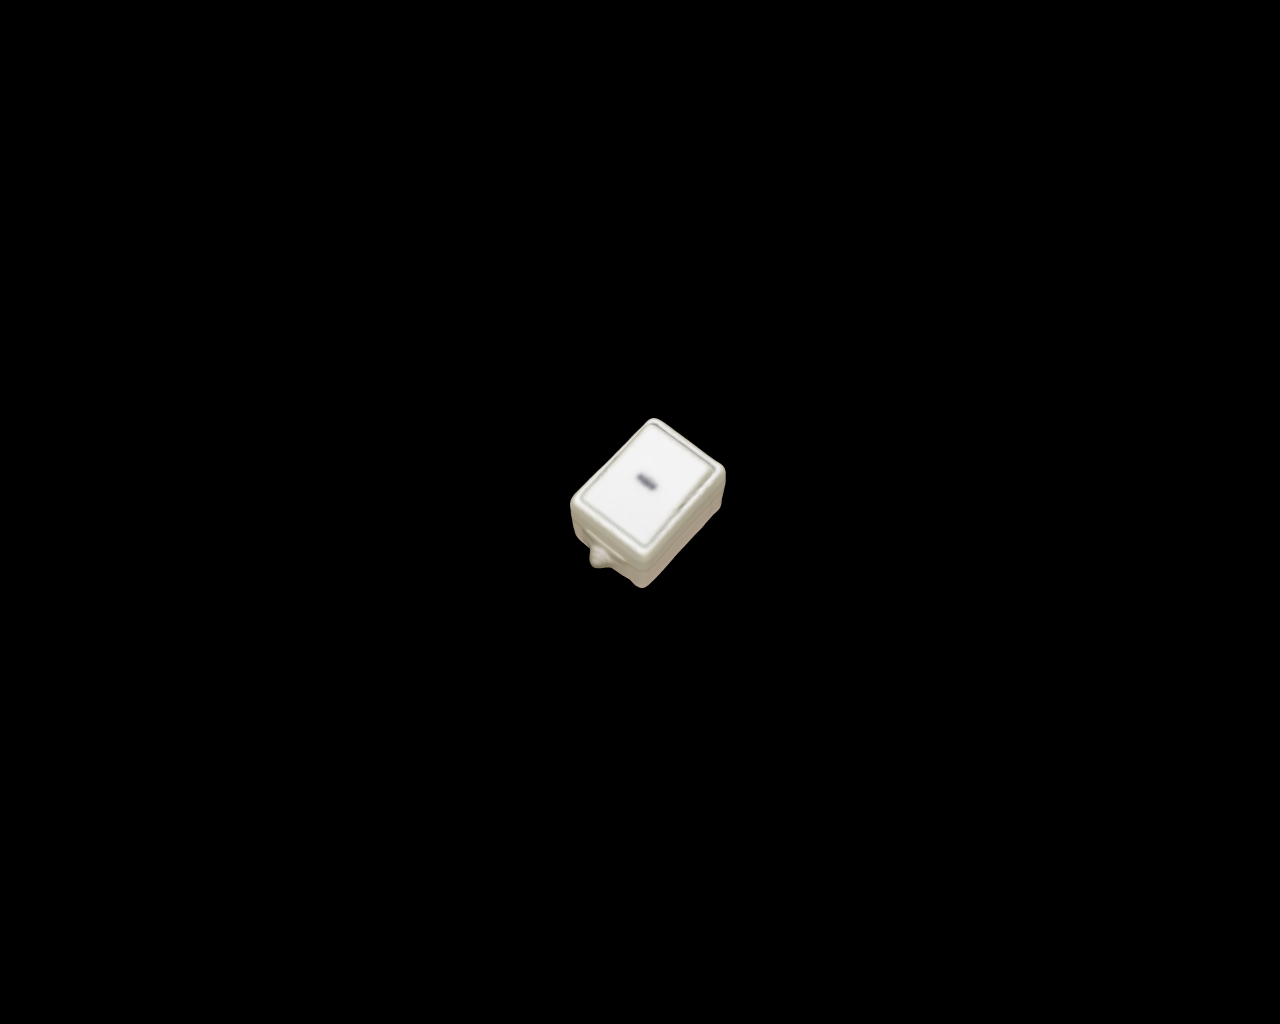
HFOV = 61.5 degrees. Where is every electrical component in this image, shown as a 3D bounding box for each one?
[{"bbox_3d":[0.001,-0.003,0.650,0.062,0.096,0.061,38,-19,16],"label":"electrical component"}]
